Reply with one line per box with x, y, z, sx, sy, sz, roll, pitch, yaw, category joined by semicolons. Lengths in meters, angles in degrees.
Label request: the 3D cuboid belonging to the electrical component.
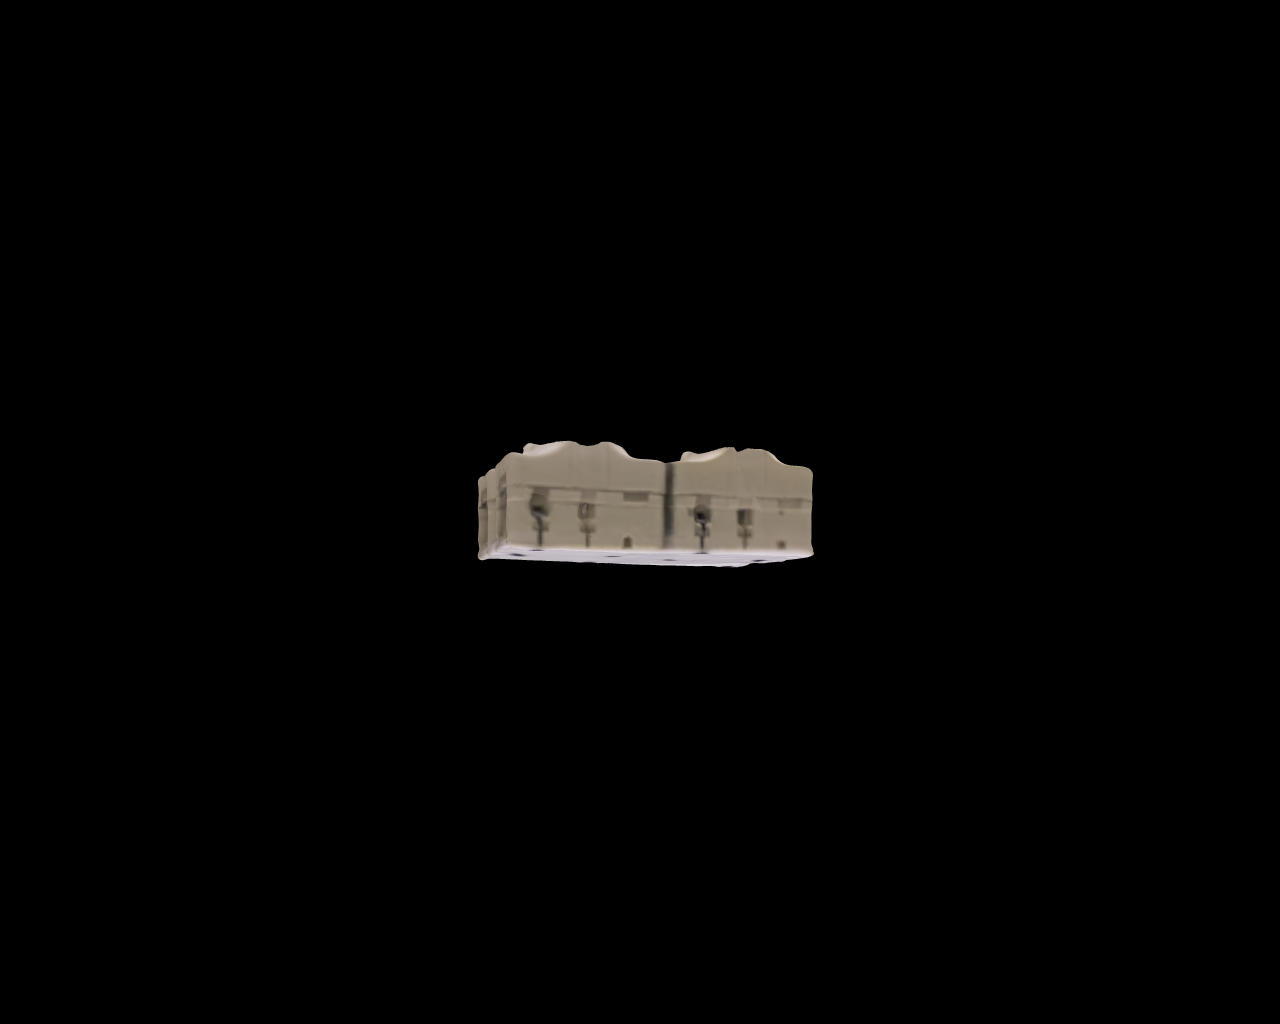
0.001;-0.003;0.650;0.186;0.060;0.105;2;-7;-18;electrical component
